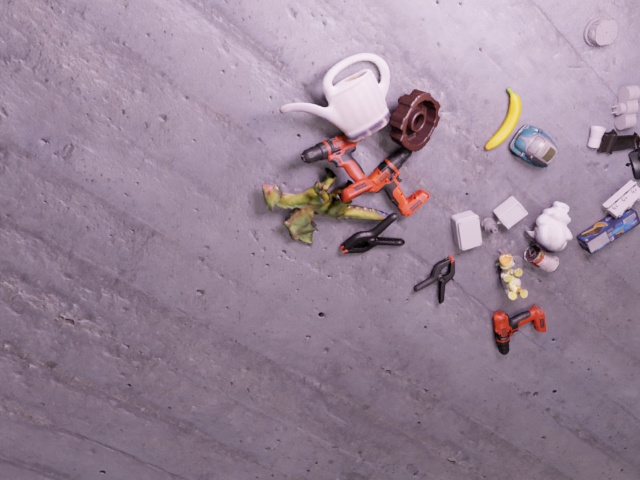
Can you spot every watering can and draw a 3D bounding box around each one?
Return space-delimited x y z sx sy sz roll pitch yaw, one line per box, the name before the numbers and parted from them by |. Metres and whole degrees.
watering can | 0.067 -0.370 1.431 0.350 0.105 0.221 -36 114 -15

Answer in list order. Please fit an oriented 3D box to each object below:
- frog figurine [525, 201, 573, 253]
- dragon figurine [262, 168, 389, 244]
frog figurine | 0.787 -0.041 1.723 0.137 0.125 0.157 34 116 -2
dragon figurine | 0.005 -0.080 1.580 0.406 0.125 0.239 29 123 -29
